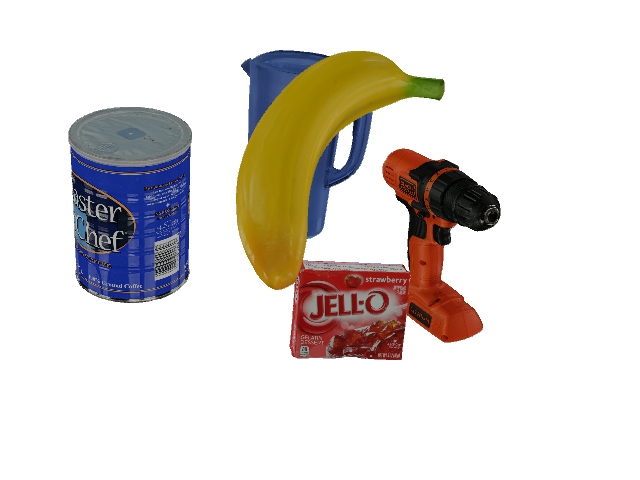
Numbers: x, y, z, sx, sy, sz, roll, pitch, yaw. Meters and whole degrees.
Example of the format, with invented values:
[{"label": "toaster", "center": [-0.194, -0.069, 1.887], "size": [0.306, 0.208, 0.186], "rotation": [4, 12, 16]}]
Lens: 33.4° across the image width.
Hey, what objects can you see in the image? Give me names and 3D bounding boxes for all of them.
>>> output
[{"label": "gelatin box", "center": [0.023, 0.055, 0.840], "size": [0.089, 0.073, 0.030], "rotation": [2, 14, -9]}, {"label": "coffee can", "center": [-0.164, -0.032, 0.929], "size": [0.103, 0.140, 0.103], "rotation": [4, 31, -2]}, {"label": "banana", "center": [-0.001, -0.052, 0.555], "size": [0.070, 0.037, 0.197], "rotation": [21, 46, 18]}, {"label": "pitcher", "center": [-0.028, -0.125, 1.428], "size": [0.144, 0.243, 0.149], "rotation": [-4, 24, -22]}, {"label": "power drill", "center": [0.131, 0.008, 1.119], "size": [0.057, 0.188, 0.185], "rotation": [-14, 26, -21]}]
